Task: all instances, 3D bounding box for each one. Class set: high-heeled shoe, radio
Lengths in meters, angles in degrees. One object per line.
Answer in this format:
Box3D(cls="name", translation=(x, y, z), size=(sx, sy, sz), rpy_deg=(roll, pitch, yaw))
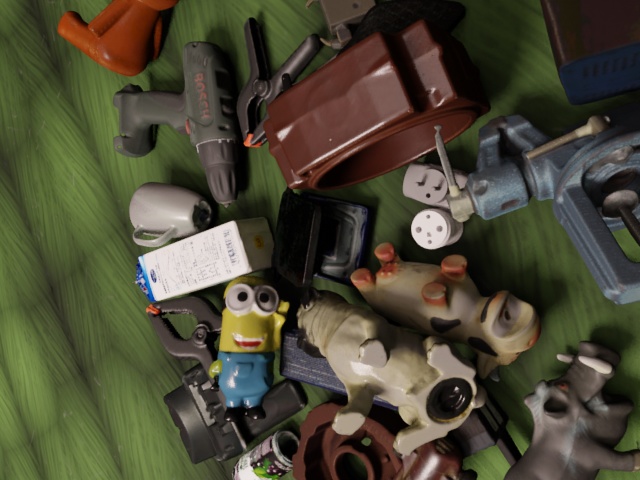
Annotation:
Box3D(cls="high-heeled shoe", translation=(0.053, -0.196, 0.653), size=(0.249, 0.145, 0.086), rpy_deg=(-19, 76, 3))
Box3D(cls="radio", translation=(0.255, -0.168, 0.424), size=(0.131, 0.229, 0.073), rpy_deg=(-11, 91, 28))

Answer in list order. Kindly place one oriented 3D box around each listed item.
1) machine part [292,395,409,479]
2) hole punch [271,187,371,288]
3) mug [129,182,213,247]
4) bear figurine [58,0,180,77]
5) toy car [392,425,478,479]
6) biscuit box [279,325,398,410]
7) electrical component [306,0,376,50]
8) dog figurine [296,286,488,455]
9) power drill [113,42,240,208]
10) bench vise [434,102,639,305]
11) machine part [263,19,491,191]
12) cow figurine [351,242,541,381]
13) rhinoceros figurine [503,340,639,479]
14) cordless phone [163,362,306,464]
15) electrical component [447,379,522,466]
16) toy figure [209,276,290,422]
Box3D(cls="machine part", translation=(0.048, 0.289, 0.688), size=(0.180, 0.056, 0.179), rpy_deg=(2, 94, 31))
Box3D(cls="hole punch", translation=(-0.001, -0.002, 0.685), size=(0.116, 0.092, 0.142), rpy_deg=(27, 114, 58))
Box3D(cls="mug", translation=(-0.221, -0.035, 0.794), size=(0.107, 0.109, 0.080), rpy_deg=(6, 135, 26))
Box3D(cls="bear figurine", translation=(-0.278, -0.349, 0.792), size=(0.132, 0.120, 0.195), rpy_deg=(40, 111, 26))
Box3D(cls="toy car", translation=(0.094, 0.294, 0.591), size=(0.089, 0.053, 0.202), rpy_deg=(34, 114, 23))
Box3D(cls="biscuit box", translation=(0.045, 0.156, 0.675), size=(0.203, 0.059, 0.062), rpy_deg=(8, 99, 30))
Box3D(cls="electrical component", translation=(0.027, -0.285, 0.659), size=(0.078, 0.045, 0.102), rpy_deg=(-25, 83, 2))
Box3D(cls="dog figurine", translation=(0.069, 0.119, 0.587), size=(0.172, 0.191, 0.121), rpy_deg=(25, 101, -19))
Box3D(cls="power drill", translation=(-0.209, -0.163, 0.789), size=(0.208, 0.086, 0.231), rpy_deg=(2, 95, 35))
Box3D(cls="bench vise", translation=(0.232, -0.032, 0.473), size=(0.224, 0.128, 0.241), rpy_deg=(-13, 48, 4))
Box3D(cls="machine part", translation=(0.061, -0.125, 0.558), size=(0.201, 0.201, 0.087), rpy_deg=(-23, 85, 30))
Box3D(cls="cow figurine", translation=(0.141, 0.079, 0.587), size=(0.195, 0.085, 0.127), rpy_deg=(10, 141, 42))
Box3D(cls="rhinoceros figurine", translation=(0.246, 0.193, 0.533), size=(0.112, 0.073, 0.190), rpy_deg=(29, 86, 7))
Box3D(cls="cordless phone", translation=(-0.120, 0.228, 0.782), size=(0.184, 0.088, 0.146), rpy_deg=(-35, 74, 17))
Box3D(cls="electrical component", translation=(0.176, 0.206, 0.595), size=(0.048, 0.075, 0.119), rpy_deg=(-38, 78, 28))
Box3D(cls="toy figure", translation=(-0.097, 0.135, 0.693), size=(0.089, 0.082, 0.180), rpy_deg=(-7, 79, 54))
